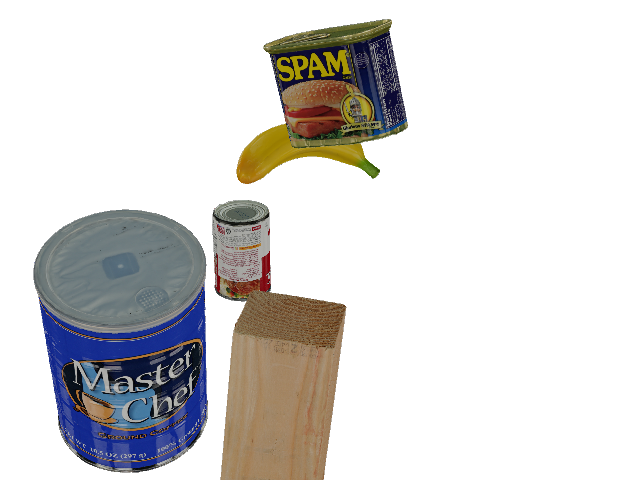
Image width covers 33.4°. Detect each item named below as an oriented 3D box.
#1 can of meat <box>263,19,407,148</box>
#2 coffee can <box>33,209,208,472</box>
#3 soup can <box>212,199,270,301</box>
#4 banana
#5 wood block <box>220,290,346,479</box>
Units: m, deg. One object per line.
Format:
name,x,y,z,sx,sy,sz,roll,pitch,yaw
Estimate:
can of meat,0.013,-0.120,0.829,0.102,0.084,0.057,0,22,37
coffee can,-0.124,0.066,0.686,0.103,0.140,0.103,2,42,-2
soup can,-0.093,0.011,1.260,0.068,0.102,0.068,0,26,0
banana,-0.019,-0.093,1.097,0.197,0.037,0.070,-7,49,-43
wood block,-0.037,0.161,0.970,0.090,0.206,0.090,9,23,4
